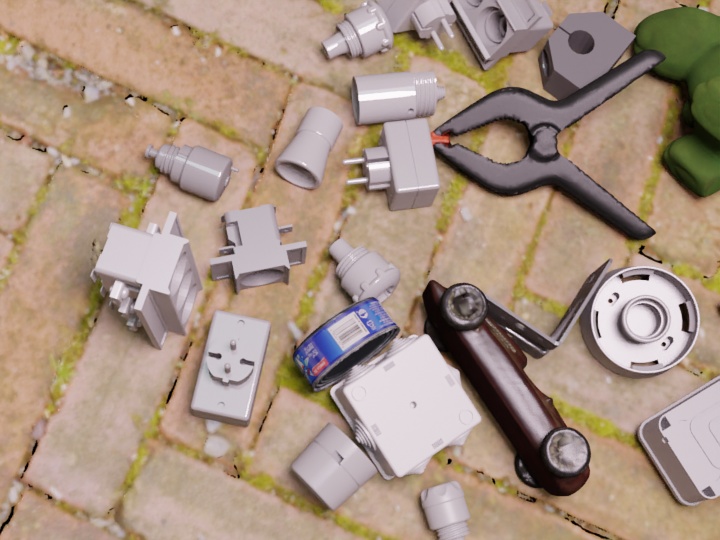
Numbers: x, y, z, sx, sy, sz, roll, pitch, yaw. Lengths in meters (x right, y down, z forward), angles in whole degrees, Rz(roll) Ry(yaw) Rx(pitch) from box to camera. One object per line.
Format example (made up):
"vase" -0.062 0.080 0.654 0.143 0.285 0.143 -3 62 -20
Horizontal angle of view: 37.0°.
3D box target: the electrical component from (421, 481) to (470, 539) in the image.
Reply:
"electrical component" 0.072 0.201 0.855 0.035 0.035 0.061 -15 78 -10

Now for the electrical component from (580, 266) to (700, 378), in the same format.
"electrical component" 0.239 0.043 0.918 0.099 0.064 0.099 0 83 4

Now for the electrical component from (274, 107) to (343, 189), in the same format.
"electrical component" -0.042 -0.109 0.937 0.044 0.044 0.065 24 67 2

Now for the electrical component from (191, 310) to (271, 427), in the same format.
"electrical component" -0.102 0.075 0.855 0.047 0.075 0.083 12 72 -2

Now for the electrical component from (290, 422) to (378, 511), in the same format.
"electrical component" -0.022 0.156 0.850 0.055 0.055 0.047 44 78 8

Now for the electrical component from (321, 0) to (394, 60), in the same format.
"electrical component" -0.004 -0.211 0.970 0.062 0.048 0.048 -27 77 -6

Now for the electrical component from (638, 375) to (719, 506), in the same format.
"electrical component" 0.296 0.134 0.886 0.113 0.057 0.078 -28 78 -13

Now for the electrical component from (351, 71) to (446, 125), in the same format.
"electrical component" 0.036 -0.154 0.956 0.081 0.043 0.043 -7 74 -8

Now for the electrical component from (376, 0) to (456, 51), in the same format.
"electrical component" 0.062 -0.234 0.966 0.047 0.066 0.076 -18 75 -33

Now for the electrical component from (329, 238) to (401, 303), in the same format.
"electrical component" 0.000 0.000 0.906 0.048 0.048 0.062 -39 72 -15

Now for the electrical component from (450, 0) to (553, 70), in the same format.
"electrical component" 0.119 -0.257 0.982 0.063 0.079 0.121 -16 73 -41

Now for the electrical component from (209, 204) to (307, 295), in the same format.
"electrical component" -0.088 -0.019 0.904 0.081 0.042 0.063 -11 71 -10

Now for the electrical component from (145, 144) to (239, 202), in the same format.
"electrical component" -0.145 -0.088 0.920 0.078 0.040 0.040 21 72 2

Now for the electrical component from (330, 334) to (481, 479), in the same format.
"electrical component" 0.038 0.109 0.865 0.100 0.048 0.099 -32 89 -14

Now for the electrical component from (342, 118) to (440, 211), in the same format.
"electrical component" 0.024 -0.089 0.933 0.077 0.047 0.065 -7 74 -8

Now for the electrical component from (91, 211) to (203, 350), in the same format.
"electrical component" -0.166 0.008 0.846 0.063 0.121 0.078 16 72 2
